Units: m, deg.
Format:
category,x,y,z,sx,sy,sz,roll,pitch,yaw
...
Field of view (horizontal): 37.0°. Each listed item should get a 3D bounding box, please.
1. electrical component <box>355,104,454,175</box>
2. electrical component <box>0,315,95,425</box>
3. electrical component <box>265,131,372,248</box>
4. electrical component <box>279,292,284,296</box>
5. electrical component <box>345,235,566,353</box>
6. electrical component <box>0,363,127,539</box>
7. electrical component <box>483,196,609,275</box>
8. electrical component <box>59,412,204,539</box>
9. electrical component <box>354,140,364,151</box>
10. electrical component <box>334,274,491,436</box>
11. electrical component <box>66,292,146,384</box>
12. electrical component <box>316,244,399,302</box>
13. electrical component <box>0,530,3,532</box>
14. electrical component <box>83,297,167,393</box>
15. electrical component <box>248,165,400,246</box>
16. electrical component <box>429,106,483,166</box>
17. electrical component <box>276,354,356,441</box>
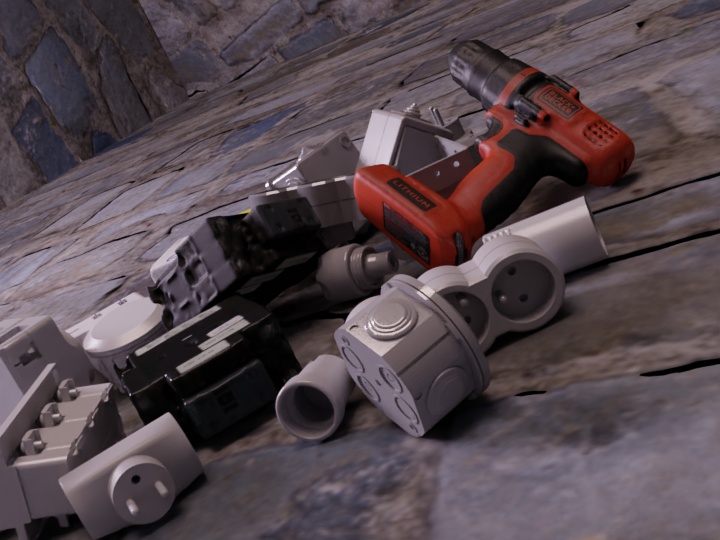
category,x,y,z,sx,sy,sz,roll,pitch,yaw
electrical component,0.042,-0.104,0.979,0.062,0.096,0.061,13,7,-33
electrical component,-0.293,0.091,0.922,0.150,0.089,0.062,-7,25,49
electrical component,-0.027,-0.073,1.016,0.048,0.099,0.100,-29,10,44
electrical component,-0.081,-0.006,0.991,0.064,0.042,0.081,-27,16,-17
electrical component,0.054,0.022,0.671,0.138,0.052,0.073,-26,16,1
electrical component,-0.204,0.121,0.728,0.063,0.078,0.121,-9,17,4
electrical component,0.116,-0.013,0.704,0.081,0.043,0.043,-22,17,15
electrical component,-0.133,0.128,0.643,0.077,0.044,0.079,-31,17,-16
electrical component,-0.001,-0.097,1.116,0.096,0.061,0.061,-17,18,29
electrical component,0.028,0.047,0.588,0.051,0.080,0.080,-38,19,-19
electrical component,-0.223,0.065,0.970,0.089,0.050,0.056,-31,16,-17
electrical component,0.000,0.000,0.842,0.062,0.043,0.043,-15,20,31
electrical component,-0.296,0.164,0.749,0.121,0.063,0.078,-26,16,2
electrical component,-0.188,0.061,0.909,0.080,0.051,0.080,-20,25,10
electrical component,-0.025,-0.042,0.935,0.138,0.073,0.052,-10,8,17
electrical component,0.085,-0.125,1.046,0.052,0.073,0.138,-27,16,-2
electrical component,-0.025,0.076,0.651,0.040,0.040,0.046,-20,12,22
